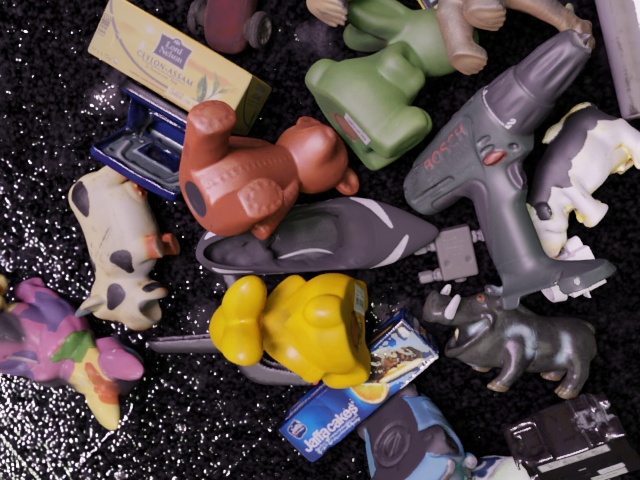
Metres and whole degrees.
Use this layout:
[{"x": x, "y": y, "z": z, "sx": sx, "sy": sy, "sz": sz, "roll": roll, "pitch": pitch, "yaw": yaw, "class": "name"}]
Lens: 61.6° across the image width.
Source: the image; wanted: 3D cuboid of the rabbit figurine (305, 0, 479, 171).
[{"x": 0.080, "y": -0.180, "z": 0.567, "sx": 0.170, "sy": 0.121, "sz": 0.159, "roll": -41, "pitch": 83, "yaw": -5, "class": "rabbit figurine"}]

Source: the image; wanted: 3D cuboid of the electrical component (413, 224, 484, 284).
[{"x": 0.155, "y": 0.017, "z": 0.615, "sx": 0.094, "sy": 0.021, "sz": 0.063, "roll": -14, "pitch": 96, "yaw": 8, "class": "electrical component"}]

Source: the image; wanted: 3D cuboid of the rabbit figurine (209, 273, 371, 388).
[{"x": -0.044, "y": 0.096, "z": 0.562, "sx": 0.173, "sy": 0.162, "sz": 0.122, "roll": -4, "pitch": 80, "yaw": 23, "class": "rabbit figurine"}]

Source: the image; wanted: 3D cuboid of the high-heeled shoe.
[{"x": -0.001, "y": -0.002, "z": 0.568, "sx": 0.249, "sy": 0.145, "sz": 0.086, "roll": -6, "pitch": 92, "yaw": 12, "class": "high-heeled shoe"}]

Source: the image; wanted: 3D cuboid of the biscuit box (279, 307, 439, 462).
[{"x": 0.044, "y": 0.170, "z": 0.630, "sx": 0.202, "sy": 0.063, "sz": 0.059, "roll": -45, "pitch": 89, "yaw": 10, "class": "biscuit box"}]

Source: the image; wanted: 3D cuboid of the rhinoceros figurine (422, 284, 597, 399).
[{"x": 0.207, "y": 0.106, "z": 0.595, "sx": 0.190, "sy": 0.073, "sz": 0.112, "roll": 13, "pitch": 101, "yaw": 5, "class": "rhinoceros figurine"}]

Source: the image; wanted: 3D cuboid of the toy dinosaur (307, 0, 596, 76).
[{"x": 0.054, "y": -0.297, "z": 0.498, "sx": 0.471, "sy": 0.105, "sz": 0.198, "roll": 27, "pitch": 66, "yaw": -2, "class": "toy dinosaur"}]

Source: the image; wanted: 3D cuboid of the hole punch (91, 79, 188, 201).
[{"x": -0.170, "y": -0.104, "z": 0.591, "sx": 0.142, "sy": 0.116, "sz": 0.092, "roll": 27, "pitch": 95, "yaw": 2, "class": "hole punch"}]

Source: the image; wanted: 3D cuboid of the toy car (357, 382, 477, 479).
[{"x": 0.110, "y": 0.240, "z": 0.594, "sx": 0.109, "sy": 0.162, "sz": 0.103, "roll": -45, "pitch": 109, "yaw": 9, "class": "toy car"}]

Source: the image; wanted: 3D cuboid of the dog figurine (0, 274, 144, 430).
[{"x": -0.312, "y": 0.132, "z": 0.619, "sx": 0.219, "sy": 0.191, "sz": 0.108, "roll": 27, "pitch": 94, "yaw": 19, "class": "dog figurine"}]

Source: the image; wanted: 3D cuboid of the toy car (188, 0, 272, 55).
[{"x": -0.086, "y": -0.306, "z": 0.585, "sx": 0.089, "sy": 0.053, "sz": 0.202, "roll": 15, "pitch": 103, "yaw": 16, "class": "toy car"}]

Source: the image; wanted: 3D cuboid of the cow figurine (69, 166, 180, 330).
[{"x": -0.237, "y": 0.014, "z": 0.634, "sx": 0.127, "sy": 0.085, "sz": 0.194, "roll": -19, "pitch": 92, "yaw": 12, "class": "cow figurine"}]

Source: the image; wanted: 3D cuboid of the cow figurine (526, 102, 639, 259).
[{"x": 0.258, "y": -0.058, "z": 0.568, "sx": 0.098, "sy": 0.068, "sz": 0.167, "roll": 38, "pitch": 98, "yaw": 7, "class": "cow figurine"}]

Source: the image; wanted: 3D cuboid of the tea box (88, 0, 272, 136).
[{"x": -0.148, "y": -0.185, "z": 0.588, "sx": 0.170, "sy": 0.098, "sz": 0.068, "roll": 30, "pitch": 101, "yaw": 1, "class": "tea box"}]

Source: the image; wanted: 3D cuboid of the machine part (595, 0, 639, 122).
[{"x": 0.324, "y": -0.210, "z": 0.534, "sx": 0.079, "sy": 0.079, "sz": 0.243, "roll": -16, "pitch": 94, "yaw": 9, "class": "machine part"}]

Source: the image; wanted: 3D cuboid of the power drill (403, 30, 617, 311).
[{"x": 0.190, "y": -0.046, "z": 0.508, "sx": 0.232, "sy": 0.086, "sz": 0.207, "roll": -35, "pitch": 83, "yaw": 49, "class": "power drill"}]

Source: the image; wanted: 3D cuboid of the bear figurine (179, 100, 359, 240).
[{"x": -0.034, "y": -0.077, "z": 0.534, "sx": 0.196, "sy": 0.132, "sz": 0.120, "roll": -24, "pitch": 82, "yaw": -30, "class": "bear figurine"}]

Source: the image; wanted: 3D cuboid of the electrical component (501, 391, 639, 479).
[{"x": 0.276, "y": 0.226, "z": 0.583, "sx": 0.115, "sy": 0.058, "sz": 0.134, "roll": -26, "pitch": 132, "yaw": 19, "class": "electrical component"}]
